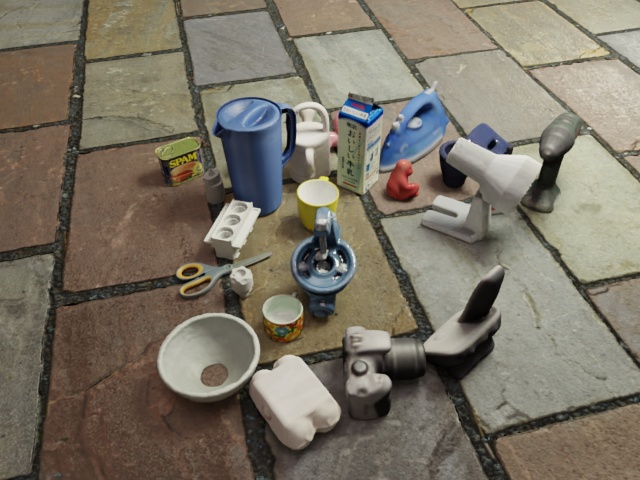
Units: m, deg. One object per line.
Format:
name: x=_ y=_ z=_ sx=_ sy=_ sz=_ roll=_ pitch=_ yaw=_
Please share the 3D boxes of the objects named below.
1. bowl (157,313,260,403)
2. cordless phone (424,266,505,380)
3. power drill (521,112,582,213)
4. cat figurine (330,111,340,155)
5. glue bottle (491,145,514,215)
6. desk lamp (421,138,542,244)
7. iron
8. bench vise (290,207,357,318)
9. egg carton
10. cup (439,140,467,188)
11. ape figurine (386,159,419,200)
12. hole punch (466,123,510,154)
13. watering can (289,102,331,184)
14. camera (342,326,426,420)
bowl: x=-0.181 y=0.208 z=0.960 sx=0.167 sy=0.075 sz=0.167 roll=0 pitch=44 yaw=1
cordless phone: x=0.244 y=0.129 z=0.955 sx=0.093 sy=0.185 sz=0.148 roll=32 pitch=53 yaw=30
power drill: x=0.501 y=-0.168 z=1.240 sx=0.075 sy=0.209 sz=0.230 roll=21 pitch=48 yaw=22
cat figurine: x=0.045 y=-0.276 z=1.424 sx=0.128 sy=0.118 sz=0.067 roll=-21 pitch=48 yaw=-20
glue bottle: x=0.389 y=-0.130 z=1.228 sx=0.078 sy=0.173 sz=0.037 roll=-12 pitch=45 yaw=-10
desk lamp: x=0.325 y=-0.099 z=1.168 sx=0.202 sy=0.214 sz=0.118 roll=21 pitch=48 yaw=22
iron: x=0.223 y=-0.284 z=1.413 sx=0.118 sy=0.141 sz=0.259 roll=27 pitch=51 yaw=26
bench vise: x=-0.002 y=0.006 z=1.062 sx=0.121 sy=0.220 sz=0.207 roll=-9 pitch=45 yaw=-8
egg carton: x=-0.043 y=0.256 z=0.912 sx=0.107 sy=0.069 sz=0.150 roll=-28 pitch=50 yaw=-25
cup: x=0.326 y=-0.164 z=1.321 sx=0.092 sy=0.095 sz=0.117 roll=-35 pitch=53 yaw=-30
ape figurine: x=0.189 y=-0.142 z=1.303 sx=0.076 sy=0.092 sz=0.077 roll=-10 pitch=45 yaw=-9
hole punch: x=0.403 y=-0.218 z=1.378 sx=0.100 sy=0.091 sz=0.109 roll=27 pitch=51 yaw=26
watering can: x=-0.029 y=-0.238 z=1.332 sx=0.101 sy=0.194 sz=0.172 roll=-19 pitch=47 yaw=-17
camera: x=0.106 y=0.205 z=0.940 sx=0.137 sy=0.101 sz=0.143 roll=-2 pitch=44 yaw=-1
